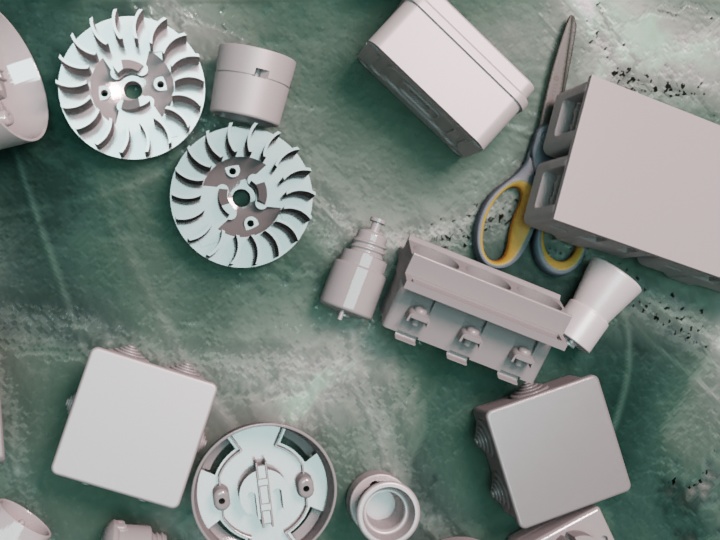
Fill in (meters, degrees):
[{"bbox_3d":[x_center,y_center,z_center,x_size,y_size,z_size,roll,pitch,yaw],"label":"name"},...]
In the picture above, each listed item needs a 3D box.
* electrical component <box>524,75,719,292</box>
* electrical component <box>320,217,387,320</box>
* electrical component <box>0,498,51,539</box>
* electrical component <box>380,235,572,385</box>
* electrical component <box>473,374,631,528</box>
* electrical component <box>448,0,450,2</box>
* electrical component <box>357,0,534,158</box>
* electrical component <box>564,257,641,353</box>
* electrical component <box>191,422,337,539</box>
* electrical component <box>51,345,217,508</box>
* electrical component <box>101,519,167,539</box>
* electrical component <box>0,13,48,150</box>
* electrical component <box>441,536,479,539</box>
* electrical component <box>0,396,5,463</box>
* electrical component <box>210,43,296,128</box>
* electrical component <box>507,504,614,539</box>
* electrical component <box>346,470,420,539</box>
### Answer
[{"bbox_3d":[0.224,-0.057,0.792,0.186,0.060,0.105,18,83,-15],"label":"electrical component"},{"bbox_3d":[0.000,0.000,0.773,0.040,0.040,0.078,21,85,-8],"label":"electrical component"},{"bbox_3d":[-0.264,0.187,0.722,0.079,0.044,0.077,37,83,-7],"label":"electrical component"},{"bbox_3d":[0.080,0.031,0.773,0.121,0.078,0.063,21,107,-8],"label":"electrical component"},{"bbox_3d":[0.138,0.130,0.788,0.100,0.048,0.099,-17,91,-10],"label":"electrical component"},{"bbox_3d":[0.046,-0.225,0.761,0.056,0.089,0.050,14,86,-9],"label":"electrical component"},{"bbox_3d":[0.061,-0.140,0.768,0.113,0.078,0.057,43,85,-6],"label":"electrical component"},{"bbox_3d":[0.173,0.029,0.802,0.044,0.044,0.065,36,88,-7],"label":"electrical component"},{"bbox_3d":[-0.067,0.152,0.746,0.099,0.064,0.099,0,89,-9],"label":"electrical component"},{"bbox_3d":[-0.154,0.106,0.740,0.100,0.048,0.099,19,86,-9],"label":"electrical component"},{"bbox_3d":[-0.148,0.198,0.742,0.062,0.048,0.048,8,87,-16],"label":"electrical component"},{"bbox_3d":[-0.252,-0.125,0.708,0.064,0.099,0.099,-21,92,-3],"label":"electrical component"},{"bbox_3d":[0.076,0.239,0.767,0.099,0.064,0.099,0,88,-10],"label":"electrical component"},{"bbox_3d":[-0.262,0.079,0.699,0.048,0.100,0.099,-4,89,-22],"label":"electrical component"},{"bbox_3d":[-0.077,-0.129,0.757,0.055,0.055,0.047,12,90,-9],"label":"electrical component"},{"bbox_3d":[0.154,0.206,0.775,0.066,0.077,0.047,-26,93,-9],"label":"electrical component"},{"bbox_3d":[0.015,0.168,0.764,0.045,0.055,0.045,0,89,-9],"label":"electrical component"}]
